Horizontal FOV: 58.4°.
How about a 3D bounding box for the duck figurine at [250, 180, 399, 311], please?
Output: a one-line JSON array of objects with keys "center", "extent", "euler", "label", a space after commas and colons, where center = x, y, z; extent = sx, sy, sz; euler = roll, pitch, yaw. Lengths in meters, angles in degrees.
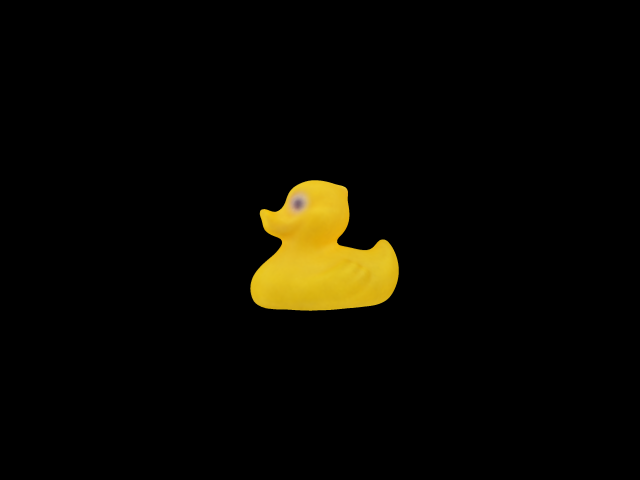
[{"center": [0.004, 0.001, 0.400], "extent": [0.105, 0.086, 0.077], "euler": [-1, 4, -11], "label": "duck figurine"}]
